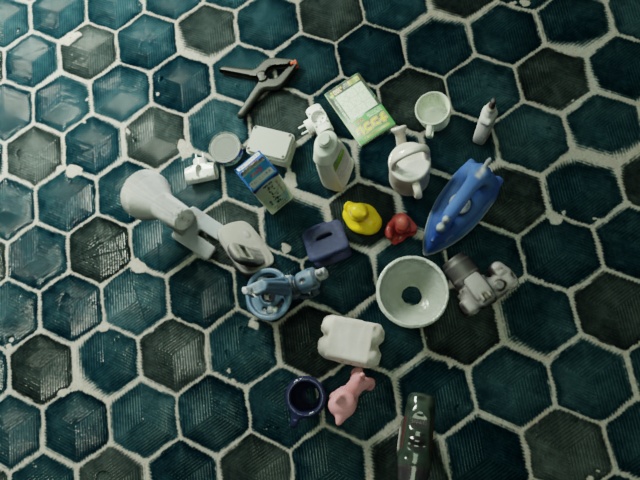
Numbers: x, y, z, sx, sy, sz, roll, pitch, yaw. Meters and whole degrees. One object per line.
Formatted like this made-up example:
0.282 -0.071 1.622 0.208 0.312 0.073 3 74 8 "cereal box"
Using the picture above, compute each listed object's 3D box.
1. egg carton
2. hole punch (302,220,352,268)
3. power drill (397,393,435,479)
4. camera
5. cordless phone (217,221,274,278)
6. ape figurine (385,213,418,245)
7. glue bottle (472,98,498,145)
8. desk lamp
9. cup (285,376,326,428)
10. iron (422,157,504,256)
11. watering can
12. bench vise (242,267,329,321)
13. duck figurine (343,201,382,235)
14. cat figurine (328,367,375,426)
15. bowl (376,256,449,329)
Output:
0.072 0.236 1.330 0.150 0.069 0.107 9 79 10 "egg carton"
0.013 0.005 1.379 0.108 0.091 0.101 -22 75 3 "hole punch"
0.199 0.436 1.196 0.075 0.208 0.230 6 78 9 "power drill"
0.358 0.086 1.309 0.143 0.101 0.136 -35 75 -1 "camera"
-0.191 0.012 1.357 0.094 0.185 0.147 -39 75 -2 "cordless phone"
0.193 -0.032 1.362 0.077 0.092 0.076 8 78 10 "ape figurine"
0.396 -0.290 1.351 0.037 0.173 0.078 23 81 13 "glue bottle"
-0.349 -0.063 1.380 0.203 0.214 0.118 31 83 13 "desk lamp"
-0.031 0.369 1.301 0.091 0.095 0.118 22 81 12 "cup"
0.321 -0.077 1.330 0.118 0.141 0.258 35 84 14 "iron"
0.205 -0.184 1.342 0.101 0.194 0.172 -37 75 -1 "watering can"
-0.092 0.099 1.306 0.207 0.220 0.121 -39 75 -2 "bench vise"
0.100 -0.059 1.384 0.104 0.086 0.077 32 84 13 "duck figurine"
0.064 0.347 1.281 0.067 0.118 0.128 37 85 14 "cat figurine"
0.214 0.124 1.333 0.167 0.075 0.167 -2 77 7 "bowl"
